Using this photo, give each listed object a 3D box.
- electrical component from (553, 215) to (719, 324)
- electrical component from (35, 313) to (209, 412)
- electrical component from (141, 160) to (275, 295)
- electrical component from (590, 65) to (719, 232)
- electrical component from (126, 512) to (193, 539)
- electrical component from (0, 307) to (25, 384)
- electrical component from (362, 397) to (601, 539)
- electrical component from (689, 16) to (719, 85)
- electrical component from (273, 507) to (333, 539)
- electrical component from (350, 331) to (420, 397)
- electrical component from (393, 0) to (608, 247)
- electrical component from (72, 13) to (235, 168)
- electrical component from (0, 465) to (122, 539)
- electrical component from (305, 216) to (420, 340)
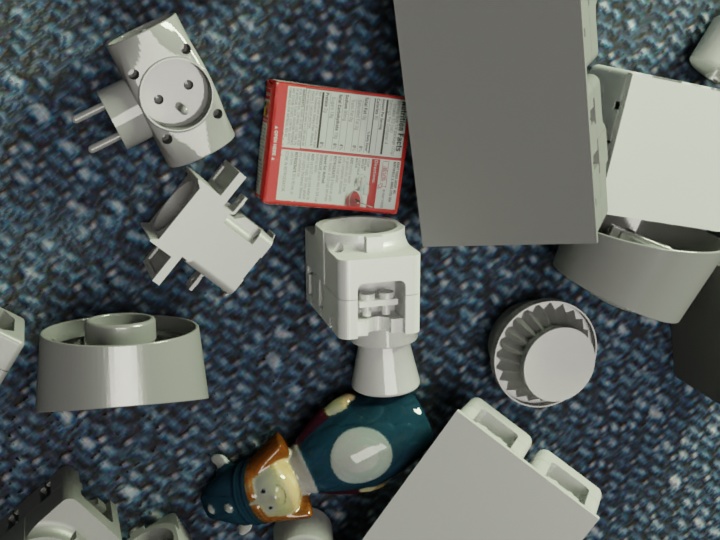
[{"bbox_3d":[0.179,-0.009,0.700,0.099,0.099,0.064,18,105,-20],"label":"electrical component"},{"bbox_3d":[-0.138,0.059,0.624,0.099,0.099,0.064,-3,99,-16],"label":"electrical component"},{"bbox_3d":[-0.090,-0.022,0.644,0.064,0.042,0.081,38,92,-26],"label":"electrical component"},{"bbox_3d":[0.218,-0.077,0.711,0.150,0.062,0.089,7,104,-19],"label":"electrical component"},{"bbox_3d":[-0.122,0.197,0.668,0.050,0.089,0.055,-31,111,-7],"label":"electrical component"},{"bbox_3d":[-0.240,0.052,0.615,0.066,0.047,0.076,30,94,-22],"label":"electrical component"},{"bbox_3d":[0.059,0.188,0.700,0.105,0.060,0.186,37,105,11],"label":"electrical component"},{"bbox_3d":[0.252,-0.157,0.711,0.040,0.040,0.078,30,94,-22],"label":"electrical component"},{"bbox_3d":[-0.036,0.189,0.701,0.040,0.078,0.040,-2,115,-4],"label":"electrical component"},{"bbox_3d":[0.016,0.048,0.693,0.045,0.045,0.055,-7,106,-15],"label":"electrical component"},{"bbox_3d":[0.085,-0.112,0.634,0.105,0.060,0.186,-1,109,22],"label":"electrical component"},{"bbox_3d":[-0.123,-0.094,0.612,0.079,0.044,0.077,-28,111,-8],"label":"electrical component"},{"bbox_3d":[-0.195,0.174,0.658,0.089,0.056,0.050,-42,112,-3],"label":"electrical component"},{"bbox_3d":[0.000,0.000,0.651,0.050,0.089,0.055,-5,106,-15],"label":"electrical component"}]
